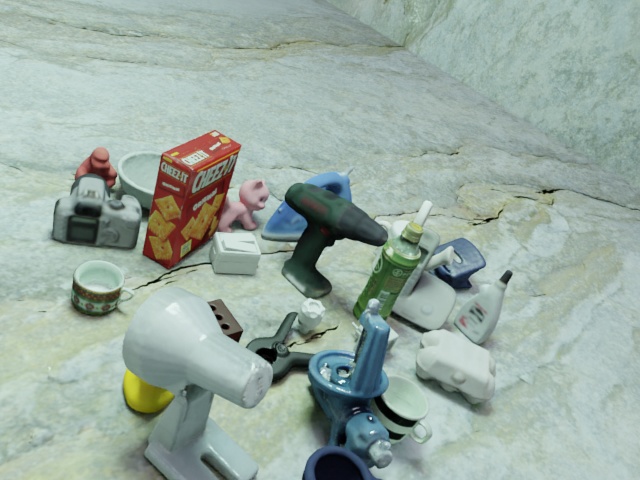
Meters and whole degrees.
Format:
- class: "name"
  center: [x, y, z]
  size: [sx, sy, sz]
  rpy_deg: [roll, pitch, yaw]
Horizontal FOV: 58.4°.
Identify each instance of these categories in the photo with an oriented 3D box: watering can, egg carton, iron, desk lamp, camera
- class: "watering can"
  center: [0.199, 0.004, 1.219]
  size: [0.173, 0.194, 0.101]
  rpy_deg: [18, 32, -7]
- class: "egg carton"
  center: [0.246, 0.229, 1.037]
  size: [0.150, 0.069, 0.107]
  rpy_deg: [25, 32, 3]
- class: "iron"
  center: [-0.018, -0.088, 1.266]
  size: [0.118, 0.141, 0.259]
  rpy_deg: [39, 35, 24]
- class: "desk lamp"
  center: [-0.148, 0.189, 0.710]
  size: [0.202, 0.213, 0.118]
  rpy_deg: [36, 34, 19]
- class: "camera"
  center: [-0.397, -0.066, 1.032]
  size: [0.143, 0.101, 0.136]
  rpy_deg: [7, 35, -23]

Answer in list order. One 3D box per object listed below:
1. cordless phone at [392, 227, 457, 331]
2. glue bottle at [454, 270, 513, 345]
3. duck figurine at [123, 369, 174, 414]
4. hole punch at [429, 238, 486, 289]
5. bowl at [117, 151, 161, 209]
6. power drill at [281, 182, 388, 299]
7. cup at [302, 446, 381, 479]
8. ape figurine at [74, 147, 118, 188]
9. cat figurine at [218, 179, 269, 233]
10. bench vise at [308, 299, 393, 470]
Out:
- class: "cordless phone"
  center: [0.211, 0.076, 1.131]
  size: [0.147, 0.185, 0.094]
  rpy_deg: [27, 32, 6]
- class: "glue bottle"
  center: [0.337, 0.126, 1.148]
  size: [0.037, 0.173, 0.078]
  rpy_deg: [-14, 47, -44]
- class: "duck figurine"
  center: [-0.228, 0.176, 0.799]
  size: [0.077, 0.086, 0.104]
  rpy_deg: [17, 33, -9]
- class: "hole punch"
  center: [0.309, 0.054, 1.314]
  size: [0.101, 0.091, 0.108]
  rpy_deg: [1, 39, -32]
- class: "bowl"
  center: [-0.328, -0.108, 1.161]
  size: [0.167, 0.074, 0.167]
  rpy_deg: [17, 33, -11]
- class: "power drill"
  center: [0.010, 0.004, 1.086]
  size: [0.229, 0.208, 0.076]
  rpy_deg: [41, 36, 26]
- class: "cup"
  center: [0.023, 0.328, 0.727]
  size: [0.118, 0.095, 0.091]
  rpy_deg: [13, 33, -15]
- class: "ape figurine"
  center: [-0.437, -0.140, 1.124]
  size: [0.078, 0.092, 0.076]
  rpy_deg: [8, 35, -23]
- class: "cat figurine"
  center: [-0.158, -0.081, 1.190]
  size: [0.128, 0.117, 0.067]
  rpy_deg: [-16, 49, -45]
- class: "bench vise"
  center: [0.069, 0.206, 0.817]
  size: [0.122, 0.219, 0.206]
  rpy_deg: [-9, 44, -41]
